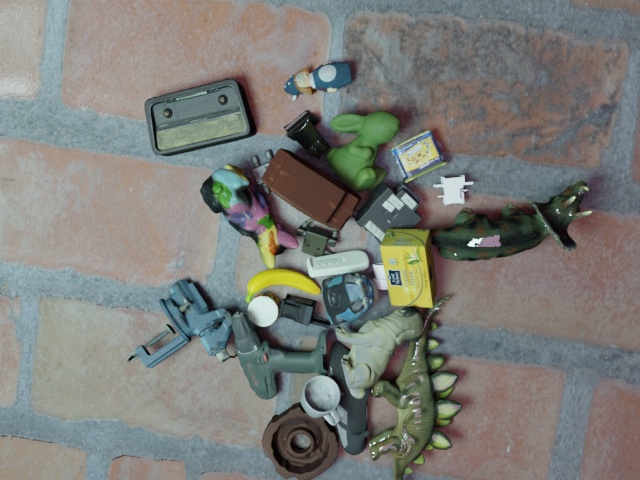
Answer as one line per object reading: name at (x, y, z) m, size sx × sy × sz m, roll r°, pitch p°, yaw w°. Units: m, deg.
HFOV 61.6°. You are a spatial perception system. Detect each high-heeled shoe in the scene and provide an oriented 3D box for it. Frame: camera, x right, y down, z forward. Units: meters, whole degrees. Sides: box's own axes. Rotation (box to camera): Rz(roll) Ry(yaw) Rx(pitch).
high-heeled shoe at (0.059, 0.372, 1.262) m, size 0.086 × 0.145 × 0.249 m, roll -6°, pitch 65°, yaw -23°

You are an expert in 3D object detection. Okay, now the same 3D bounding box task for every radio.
radio at (-0.270, -0.274, 1.212) m, size 0.230 × 0.073 × 0.131 m, roll -12°, pitch 94°, yaw 5°

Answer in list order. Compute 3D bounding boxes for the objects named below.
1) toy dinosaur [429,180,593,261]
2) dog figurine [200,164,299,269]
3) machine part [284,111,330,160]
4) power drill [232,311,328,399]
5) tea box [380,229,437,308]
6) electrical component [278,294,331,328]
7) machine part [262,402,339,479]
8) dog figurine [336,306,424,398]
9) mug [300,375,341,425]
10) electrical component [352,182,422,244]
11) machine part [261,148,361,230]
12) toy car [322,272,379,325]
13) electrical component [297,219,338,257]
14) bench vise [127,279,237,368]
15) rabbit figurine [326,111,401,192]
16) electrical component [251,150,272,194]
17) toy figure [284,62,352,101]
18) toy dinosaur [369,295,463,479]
toy dinosaur at (0.363, -0.012, 1.123) m, size 0.405 × 0.192 × 0.131 m, roll -14°, pitch 92°, yaw 5°
dog figurine at (-0.147, -0.045, 1.176) m, size 0.108 × 0.191 × 0.219 m, roll -41°, pitch 75°, yaw 1°
machine part at (-0.027, -0.232, 1.183) m, size 0.084 × 0.039 × 0.139 m, roll -32°, pitch 50°, yaw 2°
power drill at (-0.084, 0.254, 1.217) m, size 0.207 × 0.086 × 0.231 m, roll -8°, pitch 114°, yaw -4°
tea box at (0.194, 0.061, 1.158) m, size 0.098 × 0.068 × 0.169 m, roll -1°, pitch 127°, yaw 23°
electrical component at (-0.031, 0.165, 1.230) m, size 0.119 × 0.075 × 0.047 m, roll 14°, pitch 97°, yaw 8°
machine part at (-0.044, 0.474, 1.266) m, size 0.179 × 0.056 × 0.179 m, roll 0°, pitch 92°, yaw 3°
dog figurine at (0.142, 0.239, 1.159) m, size 0.191 × 0.121 × 0.172 m, roll -10°, pitch 90°, yaw 5°
mug at (0.004, 0.363, 1.196) m, size 0.081 × 0.107 × 0.110 m, roll -38°, pitch 76°, yaw -26°
electrical component at (0.156, -0.059, 1.188) m, size 0.114 × 0.058 × 0.134 m, roll 41°, pitch 98°, yaw -21°
machine part at (-0.017, -0.107, 1.142) m, size 0.201 × 0.201 × 0.087 m, roll 31°, pitch 99°, yaw 1°
toy car at (0.077, 0.121, 1.197) m, size 0.103 × 0.161 × 0.109 m, roll -9°, pitch 74°, yaw -33°
electrical component at (-0.004, -0.004, 1.231) m, size 0.102 × 0.045 × 0.078 m, roll 13°, pitch 125°, yaw 5°
bench vise at (-0.317, 0.218, 1.227) m, size 0.241 × 0.129 × 0.223 m, roll -34°, pitch 84°, yaw -10°
rabbit figurine at (0.101, -0.211, 1.168) m, size 0.159 × 0.121 × 0.170 m, roll 45°, pitch 113°, yaw 21°
electrical component at (-0.123, -0.155, 1.236) m, size 0.063 × 0.021 × 0.094 m, roll -20°, pitch 93°, yaw 6°
toy figure at (-0.008, -0.357, 1.194) m, size 0.155 × 0.057 × 0.064 m, roll -10°, pitch 56°, yaw 7°
toy dinosaur at (0.213, 0.355, 1.218) m, size 0.199 × 0.105 × 0.470 m, roll 4°, pitch 95°, yaw -2°
